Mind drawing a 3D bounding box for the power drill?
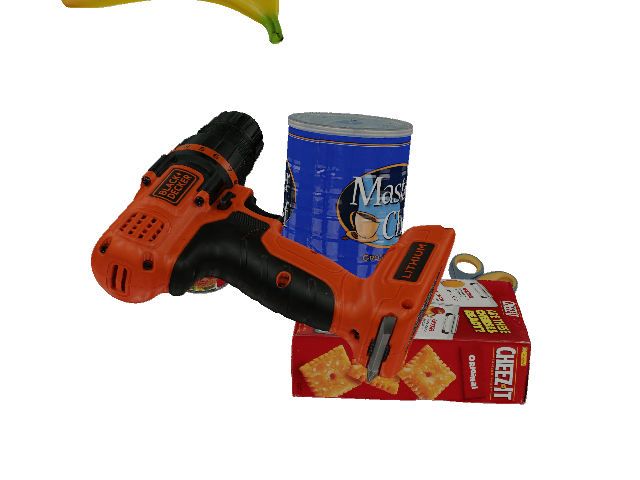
[{"bbox_3d":[-0.019,-0.004,0.643,0.188,0.057,0.184,20,40,10],"label":"power drill"}]

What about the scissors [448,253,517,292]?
[{"bbox_3d":[0.156,0.055,1.292,0.201,0.016,0.096,-8,39,-37],"label":"scissors"}]

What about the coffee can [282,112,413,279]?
[{"bbox_3d":[0.019,-0.030,0.885,0.103,0.140,0.103,4,13,-1],"label":"coffee can"}]

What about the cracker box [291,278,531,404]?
[{"bbox_3d":[0.084,0.093,1.031,0.213,0.072,0.164,2,18,3],"label":"cracker box"}]

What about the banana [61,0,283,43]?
[{"bbox_3d":[-0.114,-0.206,0.870,0.198,0.069,0.037,11,-41,16],"label":"banana"}]

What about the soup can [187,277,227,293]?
[{"bbox_3d":[-0.147,0.004,1.299,0.068,0.102,0.068,0,26,0],"label":"soup can"}]
